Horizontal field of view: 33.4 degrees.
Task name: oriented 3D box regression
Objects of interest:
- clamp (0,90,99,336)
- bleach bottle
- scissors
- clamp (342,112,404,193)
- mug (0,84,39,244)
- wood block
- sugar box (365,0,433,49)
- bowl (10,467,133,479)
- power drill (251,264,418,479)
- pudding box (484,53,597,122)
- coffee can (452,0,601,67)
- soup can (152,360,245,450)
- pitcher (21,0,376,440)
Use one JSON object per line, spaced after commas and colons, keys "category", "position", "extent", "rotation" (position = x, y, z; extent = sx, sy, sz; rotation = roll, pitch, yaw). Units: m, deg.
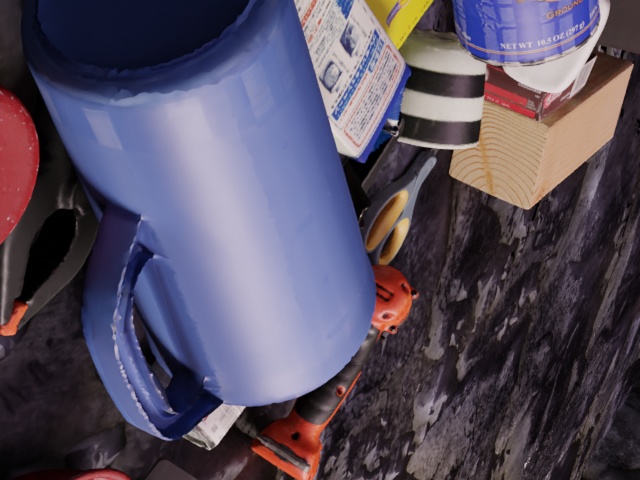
{"category": "clamp", "position": [-0.124, -0.033, 0.549], "extent": [0.120, 0.039, 0.171], "rotation": [19, 97, -61]}
{"category": "bleach bottle", "position": [0.223, -0.226, 0.947], "extent": [0.250, 0.068, 0.103], "rotation": [-60, 172, -52]}
{"category": "scissors", "position": [0.090, -0.051, 0.963], "extent": [0.201, 0.016, 0.096], "rotation": [-48, 152, -30]}
{"category": "clamp", "position": [-0.005, 0.001, 0.789], "extent": [0.164, 0.036, 0.210], "rotation": [-30, 142, -30]}
{"category": "mug", "position": [-0.167, -0.026, 0.420], "extent": [0.093, 0.082, 0.117], "rotation": [-30, 138, -50]}
{"category": "wood block", "position": [0.223, -0.122, 1.064], "extent": [0.205, 0.090, 0.091], "rotation": [-35, 142, -45]}
{"category": "sugar box", "position": [0.031, -0.198, 0.680], "extent": [0.093, 0.048, 0.176], "rotation": [-57, 155, -18]}
{"category": "bowl", "position": [-0.180, 0.196, 0.632], "extent": [0.161, 0.055, 0.162], "rotation": [-43, 148, -37]}
{"category": "power drill", "position": [0.017, 0.108, 0.901], "extent": [0.187, 0.057, 0.184], "rotation": [-60, 171, -5]}
{"category": "pudding box", "position": [0.184, -0.153, 0.961], "extent": [0.113, 0.090, 0.039], "rotation": [-33, 143, -49]}
{"category": "coffee can", "position": [0.133, -0.204, 0.719], "extent": [0.102, 0.103, 0.140], "rotation": [-48, 140, -30]}
{"category": "soup can", "position": [-0.070, 0.082, 0.721], "extent": [0.102, 0.069, 0.068], "rotation": [-54, 153, -19]}
{"category": "pitcher", "position": [-0.054, -0.021, 0.503], "extent": [0.145, 0.149, 0.243], "rotation": [-18, 145, -2]}
